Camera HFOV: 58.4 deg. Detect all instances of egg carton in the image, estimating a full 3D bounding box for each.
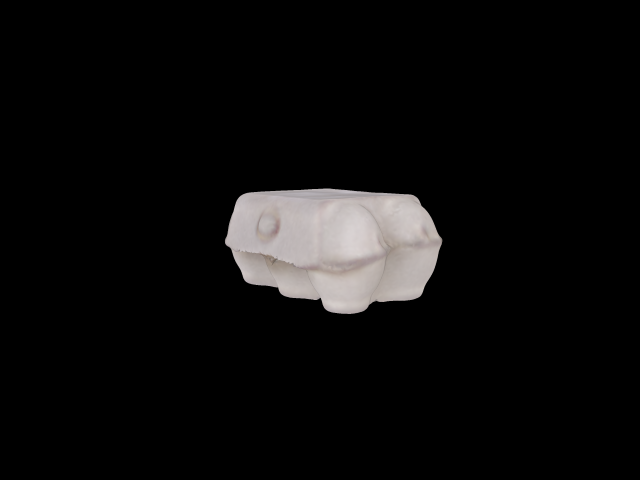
[{"bbox_3d":[0.004,0.001,0.400,0.107,0.069,0.149,-7,11,-39],"label":"egg carton"}]
